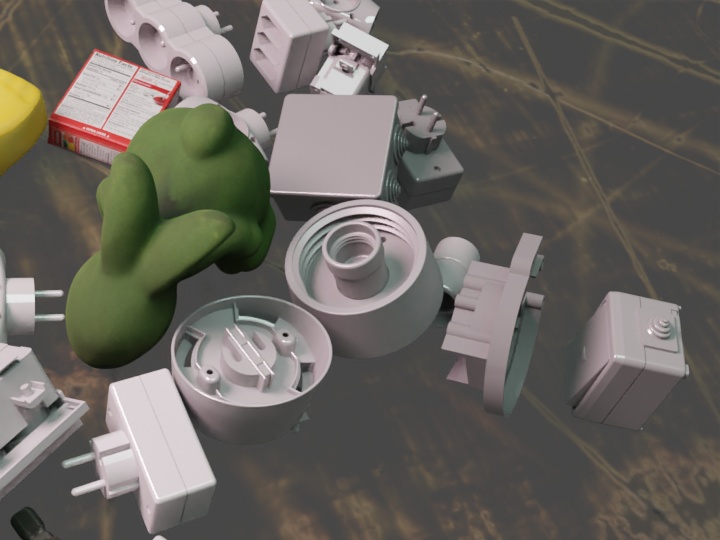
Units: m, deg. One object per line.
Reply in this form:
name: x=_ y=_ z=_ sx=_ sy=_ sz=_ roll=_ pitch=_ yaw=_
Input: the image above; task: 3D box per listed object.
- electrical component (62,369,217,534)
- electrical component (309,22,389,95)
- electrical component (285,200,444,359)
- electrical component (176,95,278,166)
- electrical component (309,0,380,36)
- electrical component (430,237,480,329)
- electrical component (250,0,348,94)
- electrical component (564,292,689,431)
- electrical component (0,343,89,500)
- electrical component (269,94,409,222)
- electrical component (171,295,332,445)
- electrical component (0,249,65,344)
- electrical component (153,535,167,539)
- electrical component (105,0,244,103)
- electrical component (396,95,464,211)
electrical component: x=-0.138 y=0.113 z=0.643 sx=0.076 sy=0.047 sz=0.083 roll=-15 pitch=59 yaw=-26
electrical component: x=-0.010 y=-0.159 z=0.882 sx=0.042 sy=0.081 sz=0.063 roll=28 pitch=79 yaw=6
electrical component: x=0.000 y=0.000 z=0.741 sx=0.108 sy=0.060 sz=0.108 roll=-7 pitch=52 yaw=9
electrical component: x=-0.096 y=-0.100 z=0.825 sx=0.079 sy=0.044 sz=0.077 roll=-32 pitch=68 yaw=-34
electrical component: x=-0.020 y=-0.237 z=0.957 sx=0.077 sy=0.044 sz=0.079 roll=22 pitch=50 yaw=-1
electrical component: x=0.065 y=0.006 z=0.798 sx=0.044 sy=0.044 sz=0.065 roll=26 pitch=45 yaw=3
electrical component: x=-0.044 y=-0.194 z=0.901 sx=0.077 sy=0.065 sz=0.047 roll=-21 pitch=63 yaw=-30
electrical component: x=0.186 y=0.061 z=0.759 sx=0.061 sy=0.096 sz=0.061 roll=12 pitch=50 yaw=-6
electrical component: x=-0.226 y=0.100 z=0.606 sx=0.079 sy=0.063 sz=0.121 roll=4 pitch=37 yaw=39
electrical component: x=-0.016 y=-0.082 z=0.806 sx=0.100 sy=0.048 sz=0.099 roll=3 pitch=64 yaw=14
electrical component: x=-0.071 y=0.060 z=0.684 sx=0.099 sy=0.064 sz=0.099 roll=8 pitch=49 yaw=-10
electrical component: x=-0.229 y=0.023 z=0.685 sx=0.079 sy=0.043 sz=0.077 roll=0 pitch=54 yaw=-19
electrical component: x=-0.110 y=0.180 z=0.581 sx=0.047 sy=0.076 sz=0.065 roll=32 pitch=50 yaw=8
electrical component: x=-0.139 y=-0.193 z=0.878 sx=0.074 sy=0.052 sz=0.138 roll=-30 pitch=67 yaw=-34
electrical component: x=0.045 y=-0.105 z=0.855 sx=0.047 sy=0.075 sz=0.083 roll=-15 pitch=59 yaw=-28
